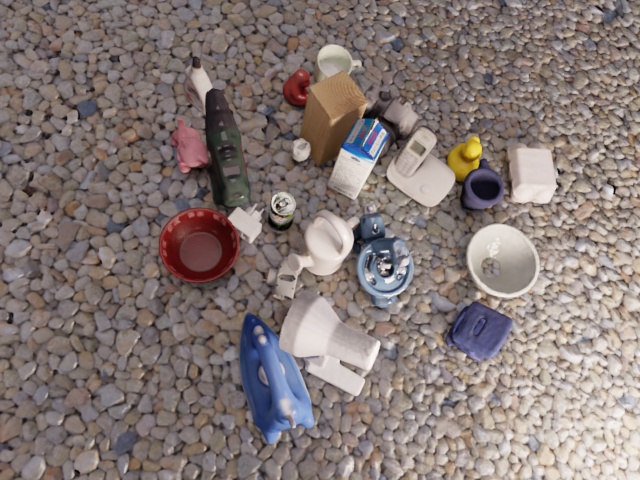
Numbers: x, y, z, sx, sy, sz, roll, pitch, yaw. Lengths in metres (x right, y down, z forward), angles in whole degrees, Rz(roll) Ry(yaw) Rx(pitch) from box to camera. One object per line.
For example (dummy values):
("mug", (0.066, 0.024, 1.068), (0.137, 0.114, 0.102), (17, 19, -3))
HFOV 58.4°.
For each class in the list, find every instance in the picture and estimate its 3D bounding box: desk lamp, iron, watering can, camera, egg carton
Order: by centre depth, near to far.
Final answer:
("desk lamp", (0.023, 0.196, 1.085), (0.203, 0.213, 0.118), (27, 70, 1))
("iron", (-0.095, 0.246, 1.088), (0.119, 0.141, 0.258), (-19, 76, -14))
("watering can", (0.012, 0.006, 1.156), (0.101, 0.194, 0.173), (30, 70, 2))
("camera", (0.140, -0.271, 1.318), (0.143, 0.100, 0.137), (34, 70, 4))
("egg carton", (0.495, -0.158, 1.353), (0.107, 0.069, 0.150), (1, 72, -9))

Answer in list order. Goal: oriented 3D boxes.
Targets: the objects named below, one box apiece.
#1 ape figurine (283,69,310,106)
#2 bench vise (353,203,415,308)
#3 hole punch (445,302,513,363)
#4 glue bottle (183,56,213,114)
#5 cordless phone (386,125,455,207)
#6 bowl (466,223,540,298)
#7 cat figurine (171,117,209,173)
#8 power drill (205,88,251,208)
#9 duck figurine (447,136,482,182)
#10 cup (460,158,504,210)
("ape figurine", (-0.046, -0.358, 1.322), (0.076, 0.092, 0.078), (14, 70, -4))
("bench vise", (0.116, 0.020, 1.154), (0.122, 0.219, 0.207), (-27, 78, -16))
("hole punch", (0.332, 0.191, 1.200), (0.101, 0.091, 0.109), (35, 70, 4))
("glue bottle", (-0.264, -0.343, 1.240), (0.078, 0.173, 0.037), (39, 71, 6))
("cordless phone", (0.235, -0.165, 1.252), (0.147, 0.185, 0.094), (34, 70, 4))
("bowl", (0.390, 0.053, 1.264), (0.167, 0.074, 0.167), (3, 71, -8))
("cat figurine", (-0.279, -0.201, 1.220), (0.067, 0.117, 0.128), (-18, 75, -14))
("power drill", (-0.194, -0.162, 1.172), (0.076, 0.208, 0.229), (-13, 74, -12))
("duck figurine", (0.343, -0.193, 1.332), (0.077, 0.086, 0.104), (22, 70, -1))
("cup", (0.358, -0.118, 1.304), (0.092, 0.095, 0.118), (7, 71, -6))
